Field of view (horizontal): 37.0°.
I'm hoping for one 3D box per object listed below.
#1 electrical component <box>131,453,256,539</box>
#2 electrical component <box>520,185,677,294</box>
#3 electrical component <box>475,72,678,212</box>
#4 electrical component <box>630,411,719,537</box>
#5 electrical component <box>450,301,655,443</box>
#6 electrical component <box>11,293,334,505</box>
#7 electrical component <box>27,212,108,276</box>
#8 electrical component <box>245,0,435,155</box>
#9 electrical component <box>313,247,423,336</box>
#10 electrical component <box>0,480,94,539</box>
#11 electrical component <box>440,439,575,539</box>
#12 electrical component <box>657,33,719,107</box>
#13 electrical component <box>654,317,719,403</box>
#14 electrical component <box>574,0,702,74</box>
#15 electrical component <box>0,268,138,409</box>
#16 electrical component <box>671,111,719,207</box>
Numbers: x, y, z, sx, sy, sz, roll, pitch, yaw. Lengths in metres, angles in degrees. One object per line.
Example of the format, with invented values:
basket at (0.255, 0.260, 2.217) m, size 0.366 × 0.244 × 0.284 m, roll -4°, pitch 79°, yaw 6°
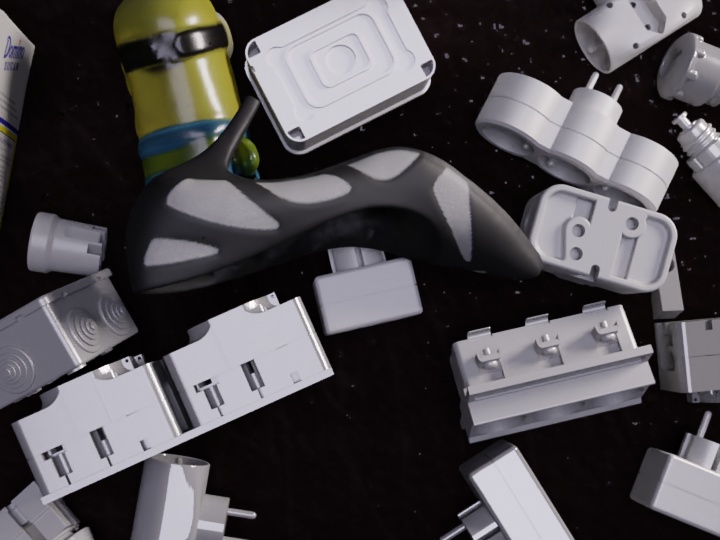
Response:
electrical component at (-0.110, 0.166, 0.714) m, size 0.079 × 0.044 × 0.077 m, roll 10°, pitch 87°, yaw -3°
electrical component at (0.158, -0.019, 0.733) m, size 0.095 × 0.059 × 0.053 m, roll 16°, pitch 86°, yaw -3°
electrical component at (0.156, -0.100, 0.741) m, size 0.138 × 0.052 × 0.073 m, roll 27°, pitch 81°, yaw -2°
electrical component at (0.234, 0.136, 0.736) m, size 0.066 × 0.047 × 0.076 m, roll 22°, pitch 86°, yaw -2°
electrical component at (0.126, 0.068, 0.724) m, size 0.121 × 0.078 × 0.063 m, roll -13°, pitch 66°, yaw -4°
electrical component at (-0.116, 0.075, 0.688) m, size 0.186 × 0.105 × 0.060 m, roll -24°, pitch 89°, yaw -5°
electrical component at (-0.196, -0.016, 0.721) m, size 0.046 × 0.040 × 0.040 m, roll 10°, pitch 87°, yaw -8°
electrical component at (-0.014, -0.136, 0.729) m, size 0.113 × 0.057 × 0.078 m, roll -27°, pitch 89°, yaw -5°
electrical component at (0.000, 0.000, 0.729) m, size 0.066 × 0.047 × 0.076 m, roll -13°, pitch 86°, yaw -5°
electrical component at (-0.208, 0.174, 0.708) m, size 0.066 × 0.048 × 0.055 m, roll -42°, pitch 83°, yaw -5°
electrical component at (0.091, 0.171, 0.725) m, size 0.076 × 0.047 × 0.083 m, roll -32°, pitch 89°, yaw -5°
electrical component at (0.243, -0.134, 0.753) m, size 0.062 × 0.048 × 0.048 m, roll 19°, pitch 86°, yaw -9°
electrical component at (0.255, 0.060, 0.740) m, size 0.089 × 0.050 × 0.055 m, roll -5°, pitch 87°, yaw -4°
electrical component at (0.184, -0.191, 0.751) m, size 0.077 × 0.043 × 0.079 m, roll -33°, pitch 90°, yaw -5°
electrical component at (-0.200, 0.047, 0.682) m, size 0.100 × 0.100 × 0.048 m, roll -28°, pitch 94°, yaw 17°
electrical component at (0.248, -0.078, 0.751) m, size 0.040 × 0.040 × 0.078 m, roll -42°, pitch 90°, yaw -5°
